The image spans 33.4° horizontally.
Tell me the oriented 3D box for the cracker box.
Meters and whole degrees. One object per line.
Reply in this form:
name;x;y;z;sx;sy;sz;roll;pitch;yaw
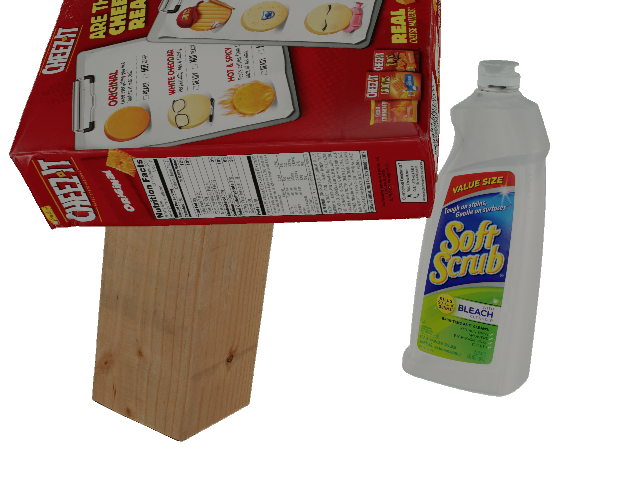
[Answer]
cracker box;-0.041;-0.087;0.591;0.214;0.164;0.072;-2;-40;10

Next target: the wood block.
wood block;-0.099;0.027;0.783;0.090;0.206;0.090;19;21;28

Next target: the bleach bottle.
bleach bottle;0.121;-0.012;0.819;0.103;0.251;0.067;12;20;30
